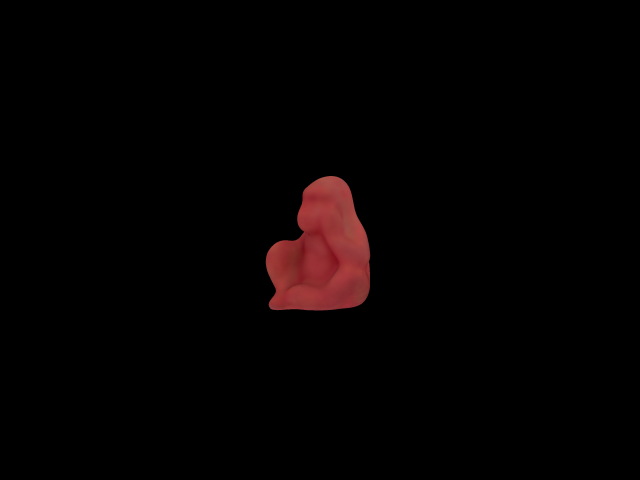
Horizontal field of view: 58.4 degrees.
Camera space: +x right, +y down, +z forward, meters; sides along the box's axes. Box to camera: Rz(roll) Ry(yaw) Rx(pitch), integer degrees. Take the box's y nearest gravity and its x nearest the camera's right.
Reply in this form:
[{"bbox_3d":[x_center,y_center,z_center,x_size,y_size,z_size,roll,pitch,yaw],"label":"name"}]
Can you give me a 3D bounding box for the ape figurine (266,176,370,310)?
[{"bbox_3d":[0.004,0.001,0.400,0.076,0.092,0.077,-2,3,-40],"label":"ape figurine"}]
